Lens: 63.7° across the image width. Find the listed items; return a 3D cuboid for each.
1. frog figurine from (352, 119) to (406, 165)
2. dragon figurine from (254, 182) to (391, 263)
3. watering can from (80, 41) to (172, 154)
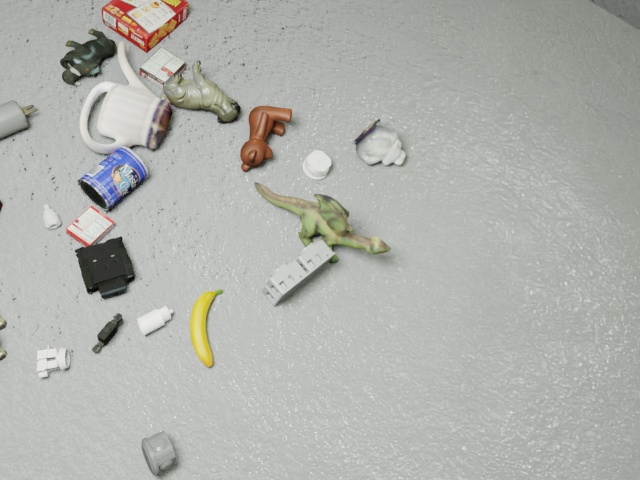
[{"bbox_3d":[0.194,-0.287,1.619,0.159,0.123,0.137,45,93,-5],"label":"frog figurine"},{"bbox_3d":[0.004,-0.069,1.378,0.410,0.239,0.124,34,65,-3],"label":"dragon figurine"},{"bbox_3d":[-0.518,-0.383,1.422,0.224,0.102,0.353,16,69,-10],"label":"watering can"}]
